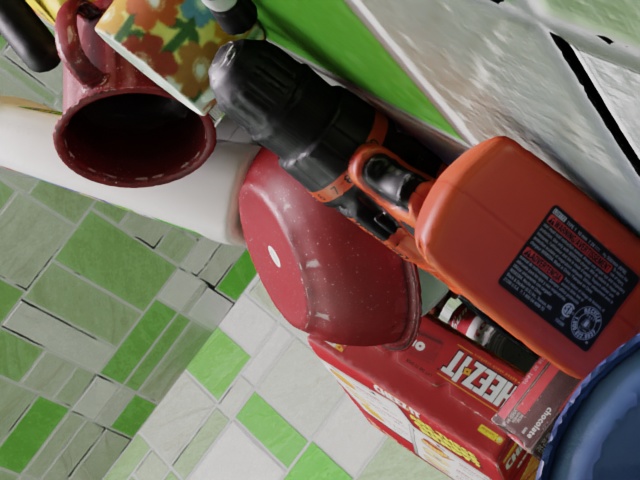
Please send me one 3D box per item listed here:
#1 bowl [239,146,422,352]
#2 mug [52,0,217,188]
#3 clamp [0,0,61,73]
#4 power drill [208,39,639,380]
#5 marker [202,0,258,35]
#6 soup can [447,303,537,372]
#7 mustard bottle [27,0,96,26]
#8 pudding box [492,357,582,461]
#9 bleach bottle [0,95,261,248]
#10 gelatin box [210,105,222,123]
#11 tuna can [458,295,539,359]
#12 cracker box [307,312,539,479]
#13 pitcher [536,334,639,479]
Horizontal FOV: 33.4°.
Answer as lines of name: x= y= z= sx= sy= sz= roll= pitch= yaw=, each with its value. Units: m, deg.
bowl: x=-0.004 y=0.001 z=0.629 sx=0.162 sy=0.055 sz=0.162 roll=54 pitch=157 yaw=35
mug: x=-0.116 y=-0.095 z=0.624 sx=0.117 sy=0.093 sz=0.081 roll=43 pitch=-148 yaw=-51
clamp: x=-0.252 y=-0.203 z=0.698 sx=0.165 sy=0.036 sz=0.210 roll=18 pitch=143 yaw=60
power drill: x=0.044 y=-0.020 z=0.457 sx=0.184 sy=0.057 sz=0.188 roll=34 pitch=-178 yaw=-23
marker: x=-0.050 y=-0.114 z=0.437 sx=0.020 sy=0.020 sz=0.121 roll=36 pitch=178 yaw=19
soup can: x=0.150 y=0.086 z=0.881 sx=0.068 sy=0.068 sz=0.102 roll=37 pitch=178 yaw=-11
mustard bottle: x=-0.180 y=-0.176 z=0.731 sx=0.192 sy=0.058 sz=0.096 roll=36 pitch=178 yaw=43
pudding box: x=0.165 y=0.102 z=0.671 sx=0.039 sy=0.090 sz=0.113 roll=38 pitch=179 yaw=37
bleach bottle: x=-0.153 y=-0.057 z=0.731 sx=0.251 sy=0.068 sz=0.102 roll=15 pitch=-177 yaw=16
gelatin box: x=-0.112 y=-0.100 z=0.834 sx=0.030 sy=0.089 sz=0.073 roll=37 pitch=179 yaw=20
tuna can: x=0.139 y=0.051 z=0.751 sx=0.086 sy=0.034 sz=0.086 roll=37 pitch=178 yaw=1
cracker box: x=0.097 y=0.126 z=0.812 sx=0.164 sy=0.072 sz=0.213 roll=31 pitch=166 yaw=26
pitcher: x=0.150 y=0.107 z=0.385 sx=0.149 sy=0.145 sz=0.242 roll=39 pitch=-178 yaw=25
